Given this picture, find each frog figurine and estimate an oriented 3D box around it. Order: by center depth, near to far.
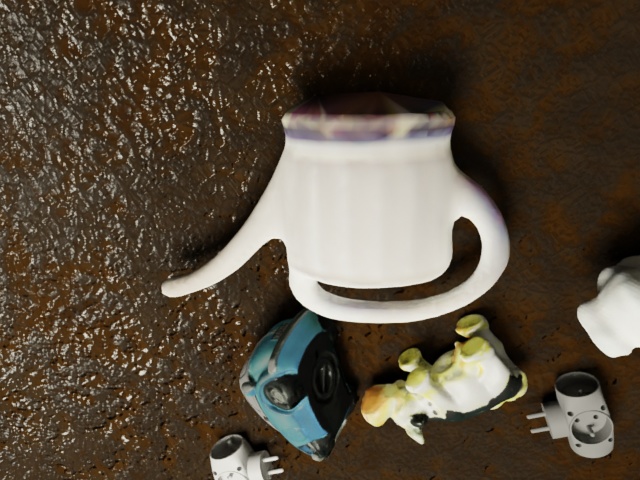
[{"bbox_3d":[0.318,0.055,0.447,0.121,0.159,0.139,43,0,-36],"label":"frog figurine"}]

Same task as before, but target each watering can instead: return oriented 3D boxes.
[{"bbox_3d":[0.001,-0.025,0.489,0.347,0.221,0.105,1,17,8],"label":"watering can"}]
